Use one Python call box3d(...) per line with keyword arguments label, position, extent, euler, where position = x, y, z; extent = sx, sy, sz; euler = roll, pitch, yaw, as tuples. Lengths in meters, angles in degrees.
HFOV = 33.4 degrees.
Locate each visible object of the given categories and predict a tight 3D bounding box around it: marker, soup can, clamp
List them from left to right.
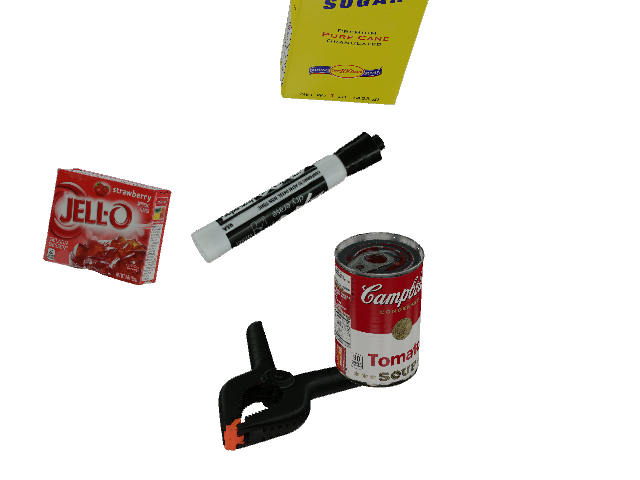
box3d(label="clamp", position=(-0.033, 0.154, 1.106), extent=(0.165, 0.036, 0.209), euler=(11, 26, 15))
box3d(label="marker", position=(-0.016, -0.026, 0.595), extent=(0.121, 0.020, 0.020), euler=(-32, 8, -13))
box3d(label="soup can", position=(0.044, 0.054, 0.827), extent=(0.068, 0.102, 0.068), euler=(0, 27, 0))

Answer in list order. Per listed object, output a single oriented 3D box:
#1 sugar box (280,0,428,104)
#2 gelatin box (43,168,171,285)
box3d(label="sugar box", position=(0.026, -0.169, 0.763), extent=(0.093, 0.048, 0.176), euler=(2, -29, -8))
box3d(label="gelatin box", position=(-0.164, -0.012, 0.814), extent=(0.089, 0.073, 0.030), euler=(14, 7, 19))
